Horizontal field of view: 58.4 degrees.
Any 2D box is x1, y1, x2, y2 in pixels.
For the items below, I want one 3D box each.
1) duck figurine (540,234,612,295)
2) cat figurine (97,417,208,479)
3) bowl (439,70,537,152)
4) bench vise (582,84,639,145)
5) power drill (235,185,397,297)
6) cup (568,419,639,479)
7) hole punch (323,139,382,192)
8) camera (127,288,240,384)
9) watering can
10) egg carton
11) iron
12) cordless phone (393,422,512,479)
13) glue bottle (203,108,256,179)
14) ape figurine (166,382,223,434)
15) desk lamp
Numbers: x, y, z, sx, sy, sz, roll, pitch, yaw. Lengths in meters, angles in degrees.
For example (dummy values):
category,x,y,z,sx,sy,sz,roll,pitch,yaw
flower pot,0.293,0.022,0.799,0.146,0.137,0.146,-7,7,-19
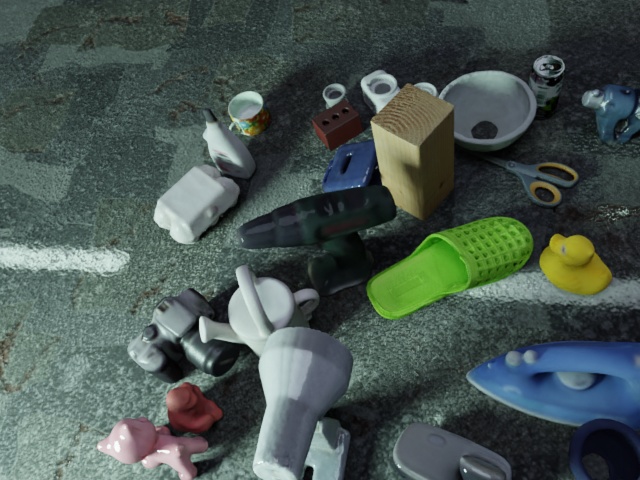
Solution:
category,x,y,z,sx,sy,sz,roll,pitch,yaw
duck figurine,0.380,0.029,0.842,0.104,0.086,0.077,35,73,27
cat figurine,-0.240,0.290,0.812,0.127,0.118,0.067,7,63,16
bowl,0.289,-0.213,1.007,0.167,0.075,0.167,-5,60,10
bench vise,0.528,-0.234,0.880,0.207,0.220,0.121,-18,58,2
power drill,0.008,0.003,0.868,0.229,0.209,0.075,-22,58,0
cup,0.347,0.287,0.697,0.091,0.095,0.118,0,61,13
hole punch,0.058,-0.118,0.995,0.101,0.091,0.109,12,64,19
camera,-0.205,0.161,0.888,0.136,0.101,0.143,32,72,26
watering can,-0.089,0.110,0.837,0.173,0.194,0.100,-40,60,-11
egg carton,-0.222,-0.065,1.039,0.107,0.069,0.150,35,73,27
iron,0.323,0.170,0.741,0.257,0.142,0.118,0,61,13
cordless phone,0.159,0.269,0.695,0.147,0.185,0.094,16,66,21
glue bottle,-0.175,-0.177,1.032,0.078,0.173,0.037,14,65,20
ape figurine,-0.195,0.244,0.844,0.076,0.092,0.077,-18,58,2
desk lamp,-0.021,0.240,0.736,0.117,0.214,0.203,3,62,15
